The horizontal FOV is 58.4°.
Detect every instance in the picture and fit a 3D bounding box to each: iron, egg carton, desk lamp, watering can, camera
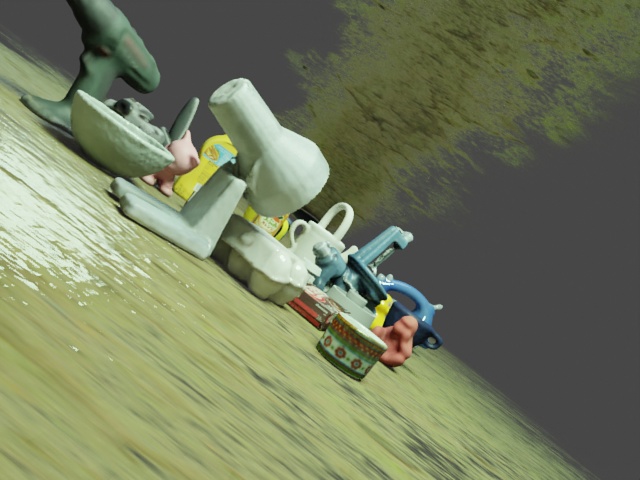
[{"bbox_3d":[0.187,0.162,1.444,0.259,0.141,0.118,36,2,-18],"label":"iron"},{"bbox_3d":[-0.088,0.025,0.798,0.150,0.069,0.108,38,2,29],"label":"egg carton"},{"bbox_3d":[-0.115,-0.083,0.735,0.204,0.213,0.117,35,2,-40],"label":"desk lamp"},{"bbox_3d":[0.011,0.004,1.280,0.100,0.194,0.174,38,2,39],"label":"watering can"},{"bbox_3d":[-0.372,-0.220,1.181,0.143,0.101,0.137,37,2,16],"label":"camera"}]

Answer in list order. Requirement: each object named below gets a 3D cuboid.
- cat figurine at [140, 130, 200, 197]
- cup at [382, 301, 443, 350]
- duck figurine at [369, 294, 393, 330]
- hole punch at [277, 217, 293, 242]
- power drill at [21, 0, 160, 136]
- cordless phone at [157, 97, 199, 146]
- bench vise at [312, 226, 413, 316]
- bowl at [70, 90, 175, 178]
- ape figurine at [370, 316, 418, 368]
[{"bbox_3d":[-0.263,-0.144,1.026,0.067,0.117,0.127,36,2,-32],"label":"cat figurine"},{"bbox_3d":[0.160,0.184,1.068,0.117,0.095,0.092,37,2,8],"label":"cup"},{"bbox_3d":[0.125,0.156,1.307,0.104,0.086,0.077,37,2,1],"label":"duck figurine"},{"bbox_3d":[-0.132,-0.044,1.437,0.109,0.091,0.101,36,2,-9],"label":"hole punch"},{"bbox_3d":[-0.368,-0.275,0.908,0.075,0.208,0.230,37,2,29],"label":"power drill"},{"bbox_3d":[-0.335,-0.252,1.351,0.094,0.185,0.147,36,2,-20],"label":"cordless phone"},{"bbox_3d":[0.088,0.050,1.145,0.121,0.219,0.208,38,2,40],"label":"bench vise"},{"bbox_3d":[-0.306,-0.143,0.852,0.167,0.074,0.167,37,2,-1],"label":"bowl"},{"bbox_3d":[0.129,0.167,0.968,0.077,0.092,0.076,38,2,39],"label":"ape figurine"}]
